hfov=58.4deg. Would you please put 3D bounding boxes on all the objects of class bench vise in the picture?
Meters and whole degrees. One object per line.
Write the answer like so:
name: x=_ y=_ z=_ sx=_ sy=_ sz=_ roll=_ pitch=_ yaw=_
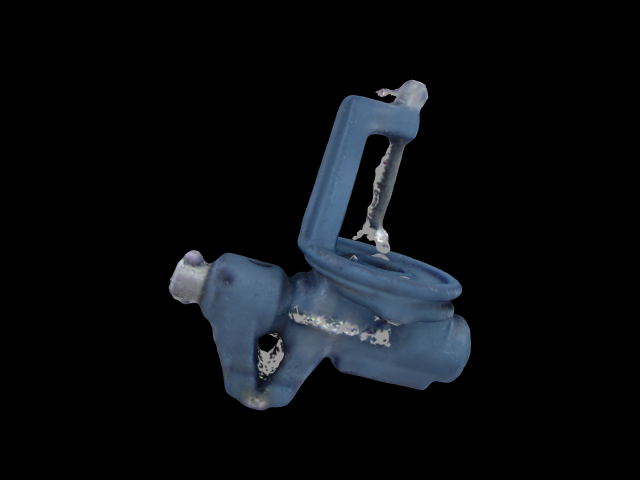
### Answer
bench vise: x=0.008 y=0.004 z=0.389 sx=0.208 sy=0.220 sz=0.121 roll=-5 pitch=12 yaw=-24
